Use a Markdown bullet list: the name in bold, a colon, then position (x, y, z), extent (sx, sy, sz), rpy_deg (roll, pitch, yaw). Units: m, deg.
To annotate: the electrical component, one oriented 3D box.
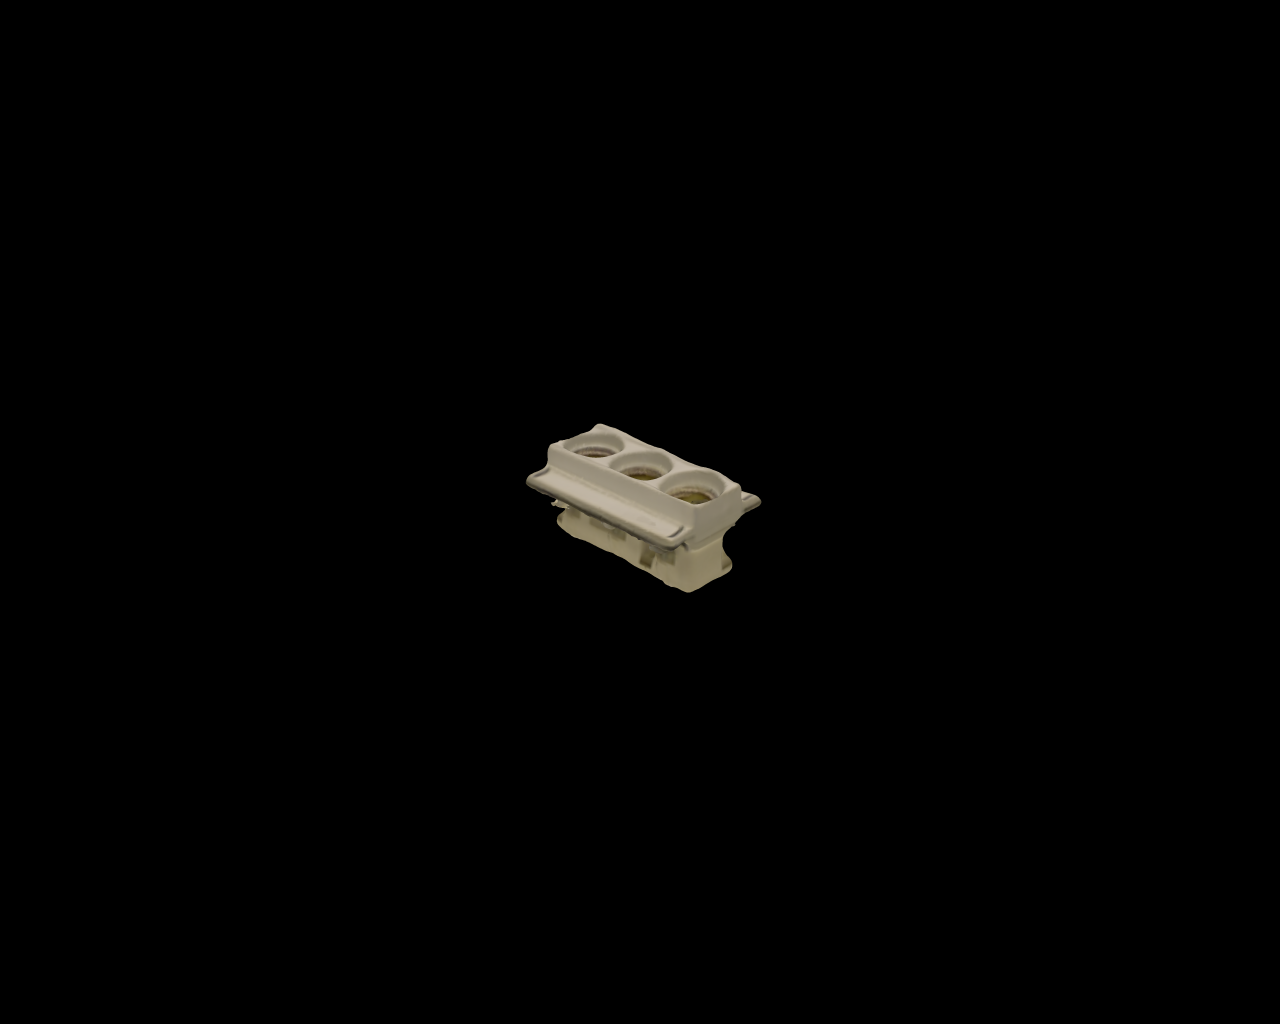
- **electrical component**: position (0.001, -0.003, 0.650), extent (0.121, 0.063, 0.079), rpy_deg (25, 37, 38)
